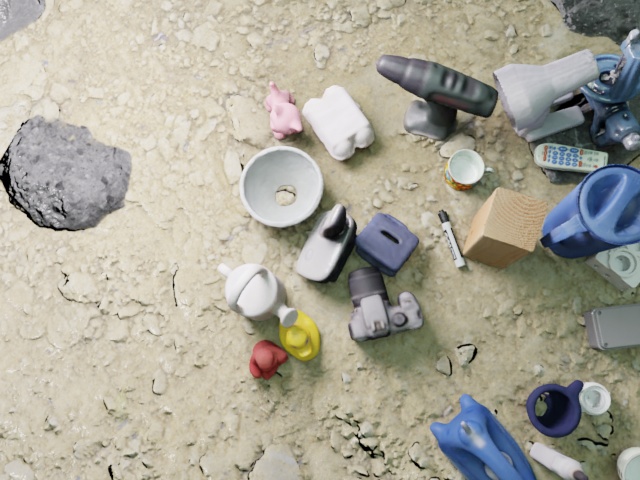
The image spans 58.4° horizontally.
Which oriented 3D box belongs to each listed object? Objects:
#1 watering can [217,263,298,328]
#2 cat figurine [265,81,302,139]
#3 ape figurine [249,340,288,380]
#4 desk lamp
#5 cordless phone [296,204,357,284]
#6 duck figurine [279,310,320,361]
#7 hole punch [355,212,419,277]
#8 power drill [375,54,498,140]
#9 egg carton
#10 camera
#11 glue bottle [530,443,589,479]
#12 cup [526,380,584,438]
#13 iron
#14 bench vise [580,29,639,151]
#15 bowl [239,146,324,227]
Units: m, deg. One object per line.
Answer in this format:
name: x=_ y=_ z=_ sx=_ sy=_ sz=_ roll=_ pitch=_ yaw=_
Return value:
watering can: x=-0.117 y=0.097 z=1.062 sx=0.172 sy=0.194 sz=0.101 roll=13 pitch=80 yaw=6
cat figurine: x=-0.076 y=-0.262 z=1.165 sx=0.067 sy=0.118 sz=0.128 roll=-20 pitch=79 yaw=0
ape figurine: x=-0.102 y=0.227 z=1.088 sx=0.078 sy=0.092 sz=0.076 roll=-13 pitch=79 yaw=2
desk lamp: x=0.420 y=-0.274 z=1.084 sx=0.203 sy=0.213 sz=0.118 roll=-19 pitch=78 yaw=0
cordless phone: x=0.010 y=0.004 z=1.075 sx=0.094 sy=0.185 sz=0.148 roll=22 pitch=82 yaw=8
duck figurine: x=-0.043 y=0.181 z=1.096 sx=0.077 sy=0.086 sz=0.104 roll=-27 pitch=79 yaw=-1
hole punch: x=0.129 y=0.003 z=1.115 sx=0.108 sy=0.091 sz=0.101 roll=35 pitch=84 yaw=9
power drill: x=0.215 y=-0.271 z=1.100 sx=0.229 sy=0.208 sz=0.076 roll=15 pitch=81 yaw=7
egg carton: x=0.040 y=-0.241 z=1.178 sx=0.107 sy=0.069 sz=0.150 roll=-34 pitch=79 yaw=-3
camera: x=0.114 y=0.117 z=1.090 sx=0.143 sy=0.101 sz=0.137 roll=-14 pitch=79 yaw=1
glue bottle: x=0.419 y=0.390 z=0.980 sx=0.078 sy=0.173 sz=0.037 roll=26 pitch=82 yaw=9
cup: x=0.421 y=0.295 z=1.038 sx=0.118 sy=0.095 sz=0.091 roll=-44 pitch=79 yaw=-5
iron: x=0.318 y=0.401 z=1.001 sx=0.119 sy=0.141 sz=0.258 roll=-42 pitch=79 yaw=-4
bench vise: x=0.573 y=-0.283 z=1.072 sx=0.121 sy=0.220 sz=0.207 roll=-32 pitch=79 yaw=-2
bowl: x=-0.074 y=-0.100 z=1.156 sx=0.167 sy=0.075 sz=0.167 roll=-1 pitch=79 yaw=4
